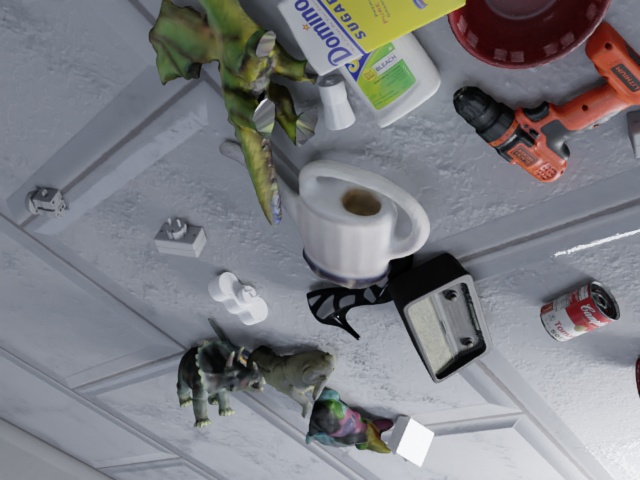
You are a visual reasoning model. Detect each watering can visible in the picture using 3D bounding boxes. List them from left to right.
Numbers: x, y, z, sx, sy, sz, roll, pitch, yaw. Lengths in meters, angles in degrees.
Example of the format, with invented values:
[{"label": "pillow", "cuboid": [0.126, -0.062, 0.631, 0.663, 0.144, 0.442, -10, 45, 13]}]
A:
[{"label": "watering can", "cuboid": [0.002, -0.041, 0.822, 0.349, 0.106, 0.219, 19, 138, 19]}]

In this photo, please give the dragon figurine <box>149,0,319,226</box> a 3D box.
[{"label": "dragon figurine", "cuboid": [-0.129, -0.214, 0.689, 0.245, 0.124, 0.400, 33, 135, 21]}]
